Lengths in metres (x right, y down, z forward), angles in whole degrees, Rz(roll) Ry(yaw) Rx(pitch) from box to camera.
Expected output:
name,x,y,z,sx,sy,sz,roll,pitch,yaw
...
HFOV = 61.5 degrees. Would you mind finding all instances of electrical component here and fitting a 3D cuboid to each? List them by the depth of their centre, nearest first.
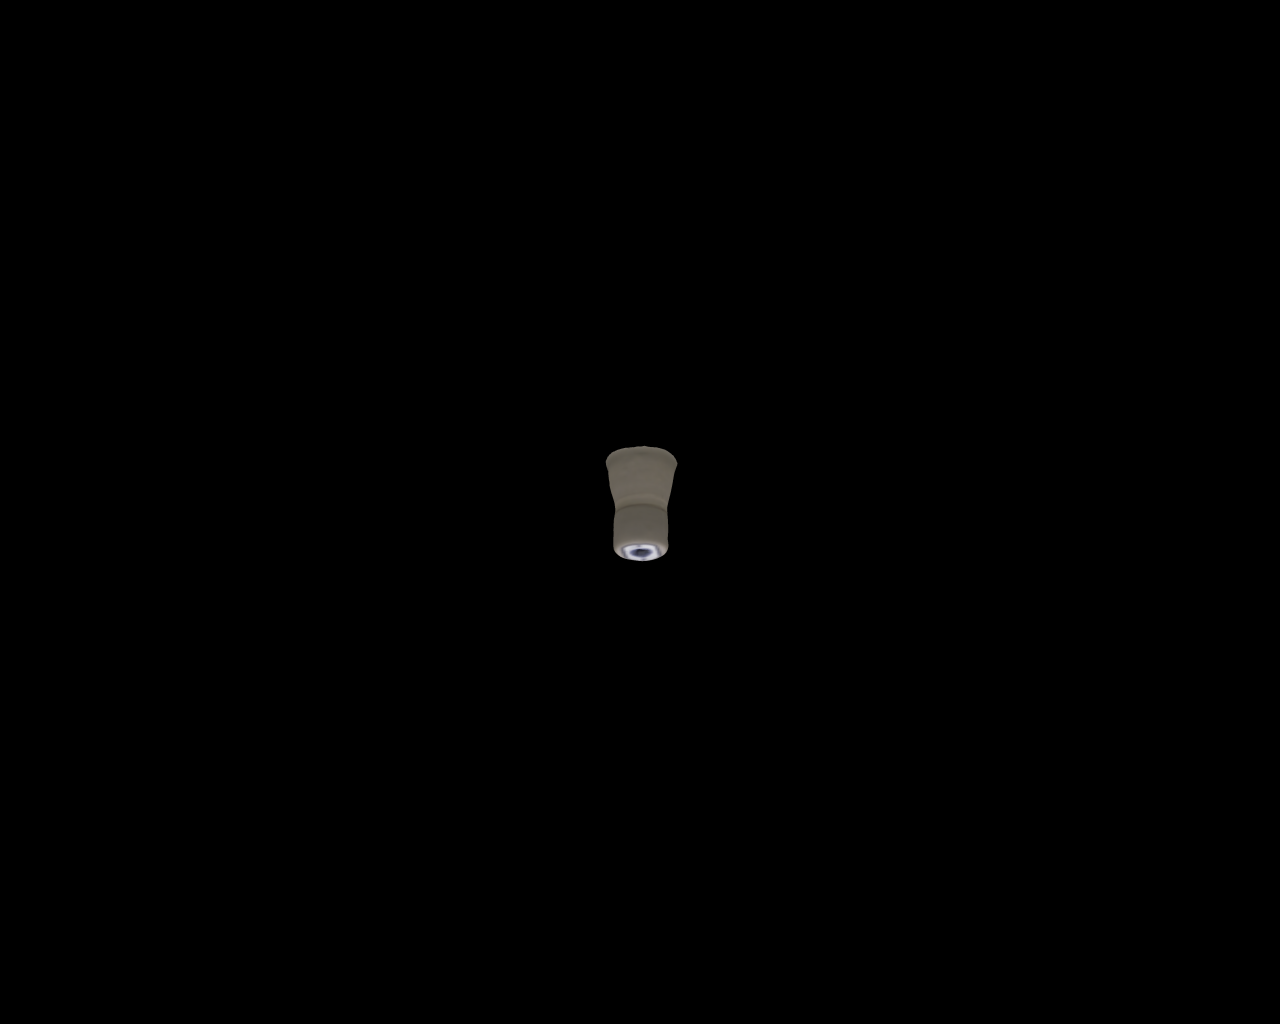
name,x,y,z,sx,sy,sz,roll,pitch,yaw
electrical component,0.001,-0.003,0.650,0.044,0.065,0.044,0,-24,0
